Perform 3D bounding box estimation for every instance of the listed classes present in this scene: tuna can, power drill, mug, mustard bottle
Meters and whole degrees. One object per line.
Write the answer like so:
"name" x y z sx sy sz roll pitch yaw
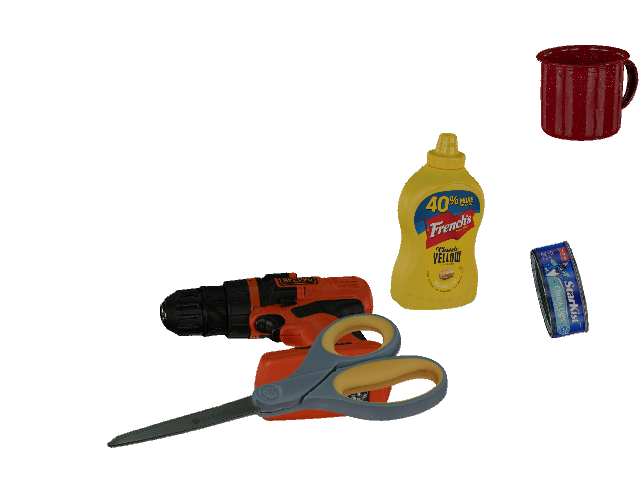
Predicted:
"tuna can" 0.218 0.045 0.977 0.034 0.086 0.086 -12 -1 6
"power drill" -0.031 0.077 0.857 0.184 0.057 0.188 -5 20 -12
"mug" 0.280 -0.155 1.108 0.117 0.081 0.093 -15 25 -25
"mustard bottle" 0.130 -0.022 1.162 0.096 0.192 0.058 -3 19 -19

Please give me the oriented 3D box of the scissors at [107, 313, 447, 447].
"scissors" -0.025 0.082 0.643 0.201 0.016 0.096 -3 35 -7
